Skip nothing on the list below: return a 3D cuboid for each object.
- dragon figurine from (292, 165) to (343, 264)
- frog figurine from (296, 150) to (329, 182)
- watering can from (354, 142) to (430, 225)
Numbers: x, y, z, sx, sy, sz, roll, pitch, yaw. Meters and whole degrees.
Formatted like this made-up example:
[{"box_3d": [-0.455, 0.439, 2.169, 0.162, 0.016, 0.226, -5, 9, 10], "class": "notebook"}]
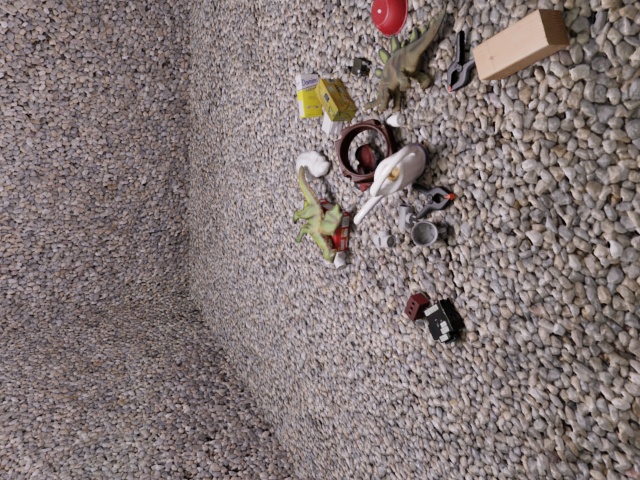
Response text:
[{"box_3d": [0.006, -0.105, 2.090, 0.242, 0.123, 0.408, 0, 97, 41], "class": "dragon figurine"}, {"box_3d": [-0.032, -0.310, 2.189, 0.136, 0.122, 0.162, -68, 28, 14], "class": "frog figurine"}, {"box_3d": [0.233, -0.194, 1.678, 0.105, 0.227, 0.340, 47, 140, 15], "class": "watering can"}]
